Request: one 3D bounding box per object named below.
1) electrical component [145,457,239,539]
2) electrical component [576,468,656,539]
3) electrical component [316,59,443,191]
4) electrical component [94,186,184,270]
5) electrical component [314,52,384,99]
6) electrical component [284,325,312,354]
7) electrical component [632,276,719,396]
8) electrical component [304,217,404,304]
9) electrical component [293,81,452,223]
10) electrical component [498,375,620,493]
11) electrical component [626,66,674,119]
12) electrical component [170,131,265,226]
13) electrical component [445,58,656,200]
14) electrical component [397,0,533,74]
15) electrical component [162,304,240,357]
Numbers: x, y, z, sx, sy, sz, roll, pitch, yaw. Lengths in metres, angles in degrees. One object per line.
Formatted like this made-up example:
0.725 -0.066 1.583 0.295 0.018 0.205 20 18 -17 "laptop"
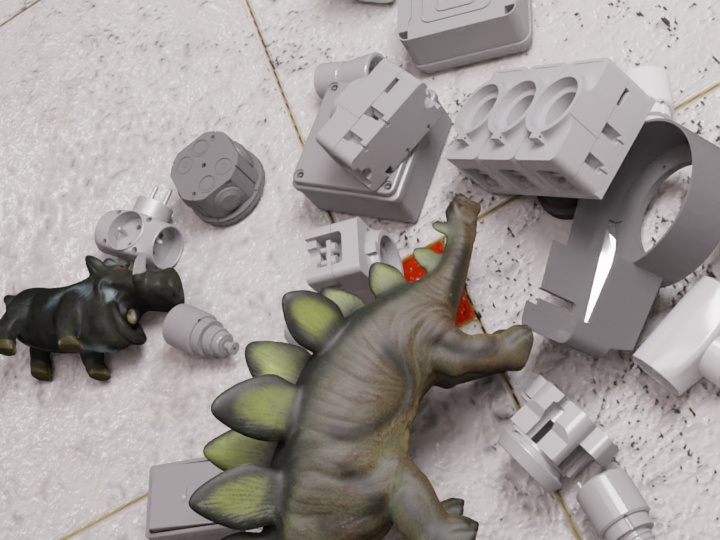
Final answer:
-0.121 0.186 0.868 0.096 0.061 0.061 -13 61 21 "electrical component"
0.180 0.172 0.734 0.040 0.040 0.078 -34 56 8 "electrical component"
0.013 -0.122 0.886 0.089 0.050 0.056 -49 55 -2 "electrical component"
-0.206 -0.045 1.035 0.077 0.044 0.079 14 73 31 "electrical component"
-0.010 -0.178 1.004 0.065 0.044 0.044 1 66 32 "electrical component"
-0.030 0.059 0.895 0.045 0.045 0.055 -48 55 -2 "electrical component"
0.247 0.056 0.755 0.077 0.044 0.079 -49 55 -2 "electrical component"
0.000 0.000 0.881 0.056 0.089 0.050 -14 61 20 "electrical component"
0.011 -0.105 0.947 0.109 0.056 0.108 10 71 31 "electrical component"
0.137 0.121 0.771 0.057 0.058 0.078 -45 50 -1 "electrical component"
0.230 -0.125 0.856 0.040 0.040 0.078 -11 62 22 "electrical component"
-0.134 -0.087 1.015 0.080 0.051 0.080 -11 62 22 "electrical component"
0.141 -0.111 0.841 0.089 0.062 0.150 -59 26 -9 "electrical component"
0.095 -0.230 0.966 0.113 0.057 0.078 -9 62 23 "electrical component"
-0.139 0.058 0.953 0.078 0.040 0.040 19 76 33 "electrical component"
